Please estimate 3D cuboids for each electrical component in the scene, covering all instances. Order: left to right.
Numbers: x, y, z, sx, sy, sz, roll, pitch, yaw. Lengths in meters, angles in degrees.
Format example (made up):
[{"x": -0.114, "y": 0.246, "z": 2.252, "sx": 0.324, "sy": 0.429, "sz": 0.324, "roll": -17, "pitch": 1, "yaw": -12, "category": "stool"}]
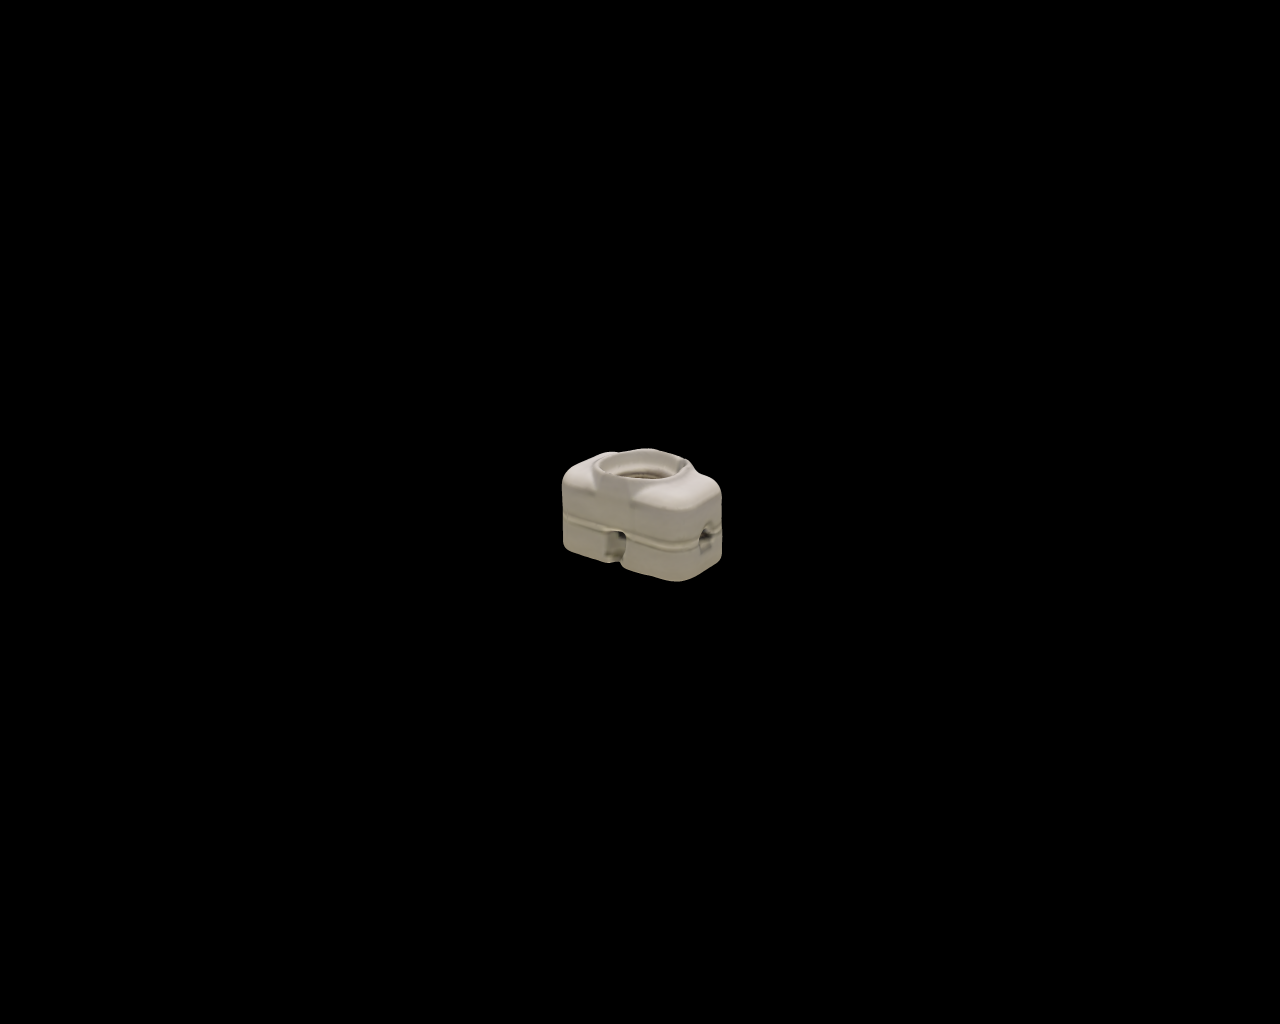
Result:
[{"x": 0.001, "y": -0.003, "z": 0.650, "sx": 0.095, "sy": 0.059, "sz": 0.054, "roll": 16, "pitch": 27, "yaw": 34, "category": "electrical component"}]
